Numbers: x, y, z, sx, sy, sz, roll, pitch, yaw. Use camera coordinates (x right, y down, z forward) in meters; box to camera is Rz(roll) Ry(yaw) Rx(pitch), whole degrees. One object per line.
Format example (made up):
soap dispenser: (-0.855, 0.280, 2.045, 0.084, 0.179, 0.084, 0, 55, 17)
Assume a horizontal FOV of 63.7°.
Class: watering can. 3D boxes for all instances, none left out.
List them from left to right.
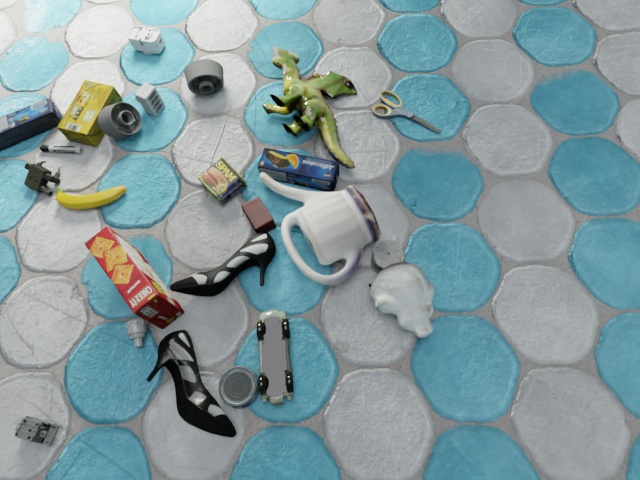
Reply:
watering can: (0.004, -0.062, 1.229, 0.225, 0.102, 0.353, -25, 67, -7)

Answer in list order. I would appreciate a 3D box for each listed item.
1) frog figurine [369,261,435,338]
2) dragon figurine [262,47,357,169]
frog figurine: (0.186, 0.133, 1.120, 0.138, 0.120, 0.163, -6, 52, -18)
dragon figurine: (0.003, -0.375, 1.384, 0.413, 0.120, 0.246, 42, 67, 11)
